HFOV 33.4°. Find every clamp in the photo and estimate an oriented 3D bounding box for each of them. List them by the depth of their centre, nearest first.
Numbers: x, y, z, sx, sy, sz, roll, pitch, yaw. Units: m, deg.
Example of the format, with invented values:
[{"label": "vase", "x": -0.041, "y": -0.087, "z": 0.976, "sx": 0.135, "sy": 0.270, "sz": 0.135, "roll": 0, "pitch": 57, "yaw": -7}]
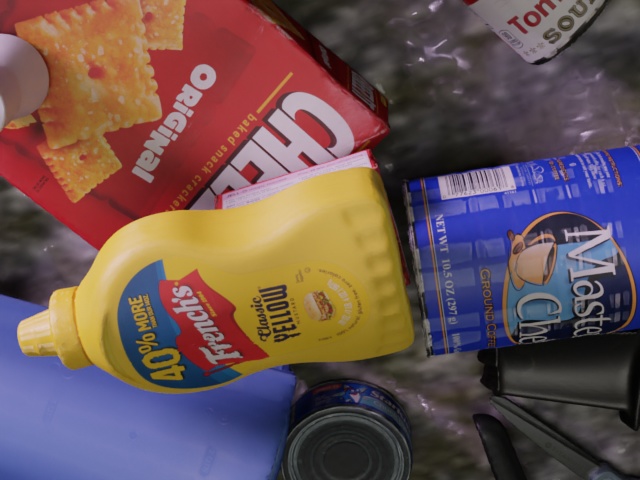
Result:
[{"label": "clamp", "x": 0.120, "y": 0.203, "z": 0.704, "sx": 0.120, "sy": 0.039, "sz": 0.171, "roll": -41, "pitch": 104, "yaw": 17}]

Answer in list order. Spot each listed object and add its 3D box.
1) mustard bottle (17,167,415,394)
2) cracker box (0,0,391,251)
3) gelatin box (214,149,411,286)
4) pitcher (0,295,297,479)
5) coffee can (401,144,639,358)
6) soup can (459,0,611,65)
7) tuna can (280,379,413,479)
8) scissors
[{"label": "mustard bottle", "x": -0.054, "y": 0.029, "z": 0.526, "sx": 0.191, "sy": 0.058, "sz": 0.096, "roll": -12, "pitch": 124, "yaw": 3}, {"label": "cracker box", "x": -0.093, "y": -0.078, "z": 0.587, "sx": 0.213, "sy": 0.072, "sz": 0.164, "roll": 39, "pitch": 108, "yaw": -13}, {"label": "gelatin box", "x": -0.004, "y": 0.001, "z": 0.565, "sx": 0.089, "sy": 0.030, "sz": 0.073, "roll": -17, "pitch": 117, "yaw": 2}, {"label": "pitcher", "x": -0.145, "y": 0.116, "z": 0.629, "sx": 0.243, "sy": 0.149, "sz": 0.145, "roll": 18, "pitch": 111, "yaw": -1}, {"label": "coffee can", "x": 0.122, "y": 0.006, "z": 0.594, "sx": 0.140, "sy": 0.103, "sz": 0.103, "roll": -8, "pitch": 110, "yaw": 6}, {"label": "soup can", "x": 0.096, "y": -0.148, "z": 0.555, "sx": 0.102, "sy": 0.068, "sz": 0.069, "roll": 39, "pitch": 108, "yaw": -13}, {"label": "tuna can", "x": 0.017, "y": 0.135, "z": 0.684, "sx": 0.086, "sy": 0.033, "sz": 0.086, "roll": 1, "pitch": 111, "yaw": 2}, {"label": "scissors", "x": 0.205, "y": 0.150, "z": 0.693, "sx": 0.096, "sy": 0.016, "sz": 0.201, "roll": -35, "pitch": 106, "yaw": 13}]
